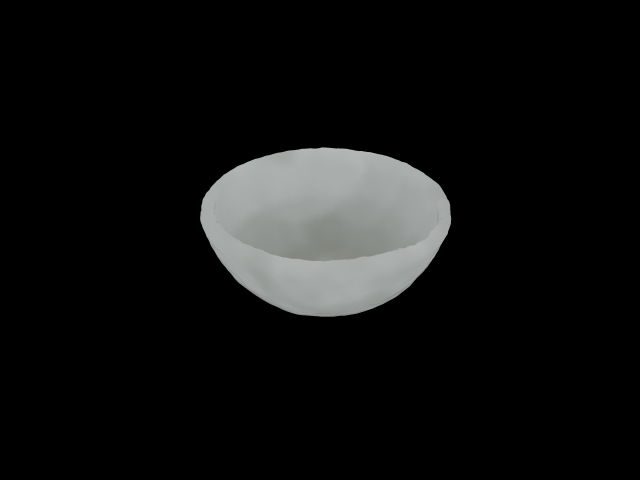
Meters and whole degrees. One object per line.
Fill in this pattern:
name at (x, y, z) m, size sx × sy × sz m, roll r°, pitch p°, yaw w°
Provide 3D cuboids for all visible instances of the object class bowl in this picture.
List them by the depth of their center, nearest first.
bowl at (0.004, 0.001, 0.400) m, size 0.167 × 0.075 × 0.167 m, roll 0°, pitch 33°, yaw 0°
